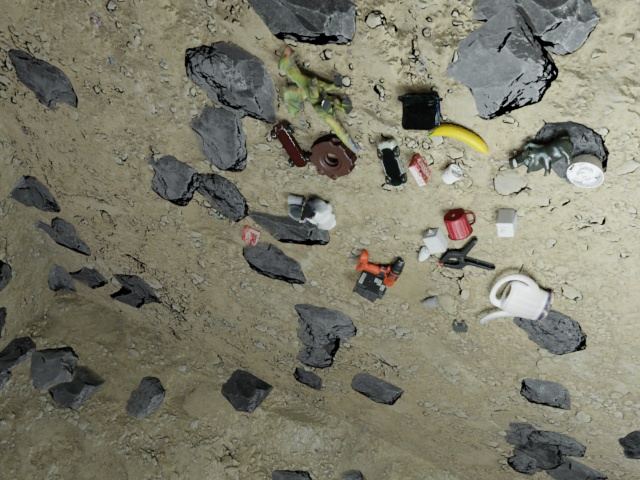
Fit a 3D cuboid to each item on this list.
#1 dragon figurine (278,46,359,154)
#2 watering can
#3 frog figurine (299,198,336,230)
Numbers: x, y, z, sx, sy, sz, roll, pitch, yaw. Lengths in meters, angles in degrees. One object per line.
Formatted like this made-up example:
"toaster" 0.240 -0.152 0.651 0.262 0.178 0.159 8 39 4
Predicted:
"dragon figurine" -0.025 -0.466 1.765 0.244 0.124 0.402 13 138 45
"watering can" 0.765 0.255 2.007 0.225 0.106 0.339 20 139 11
"frog figurine" 0.006 -0.106 2.112 0.159 0.125 0.135 10 143 -37
